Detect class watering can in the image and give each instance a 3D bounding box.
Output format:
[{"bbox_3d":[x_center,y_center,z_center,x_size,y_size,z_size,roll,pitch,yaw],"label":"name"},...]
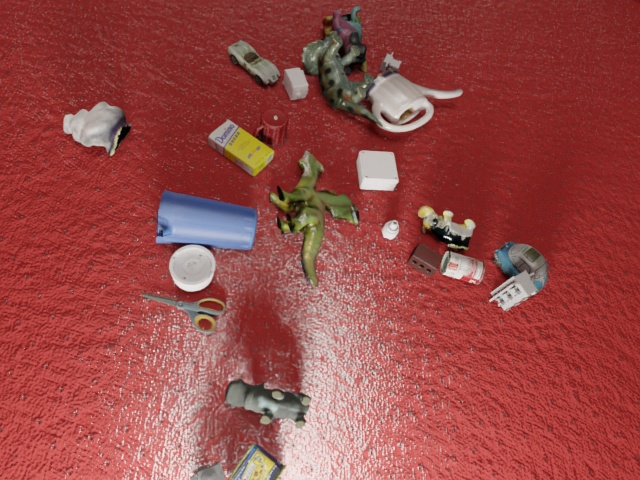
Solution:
[{"bbox_3d":[0.291,-0.470,1.688,0.352,0.102,0.227,-33,71,-26],"label":"watering can"}]

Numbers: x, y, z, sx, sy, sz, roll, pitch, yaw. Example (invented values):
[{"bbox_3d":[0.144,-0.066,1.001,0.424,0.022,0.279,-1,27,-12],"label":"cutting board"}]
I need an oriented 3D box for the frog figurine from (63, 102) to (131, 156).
[{"bbox_3d":[-0.616,-0.318,1.406,0.159,0.122,0.139,24,77,-10],"label":"frog figurine"}]

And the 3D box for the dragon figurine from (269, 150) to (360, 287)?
[{"bbox_3d":[0.004,-0.070,1.398,0.244,0.119,0.417,-10,63,-26],"label":"dragon figurine"}]
